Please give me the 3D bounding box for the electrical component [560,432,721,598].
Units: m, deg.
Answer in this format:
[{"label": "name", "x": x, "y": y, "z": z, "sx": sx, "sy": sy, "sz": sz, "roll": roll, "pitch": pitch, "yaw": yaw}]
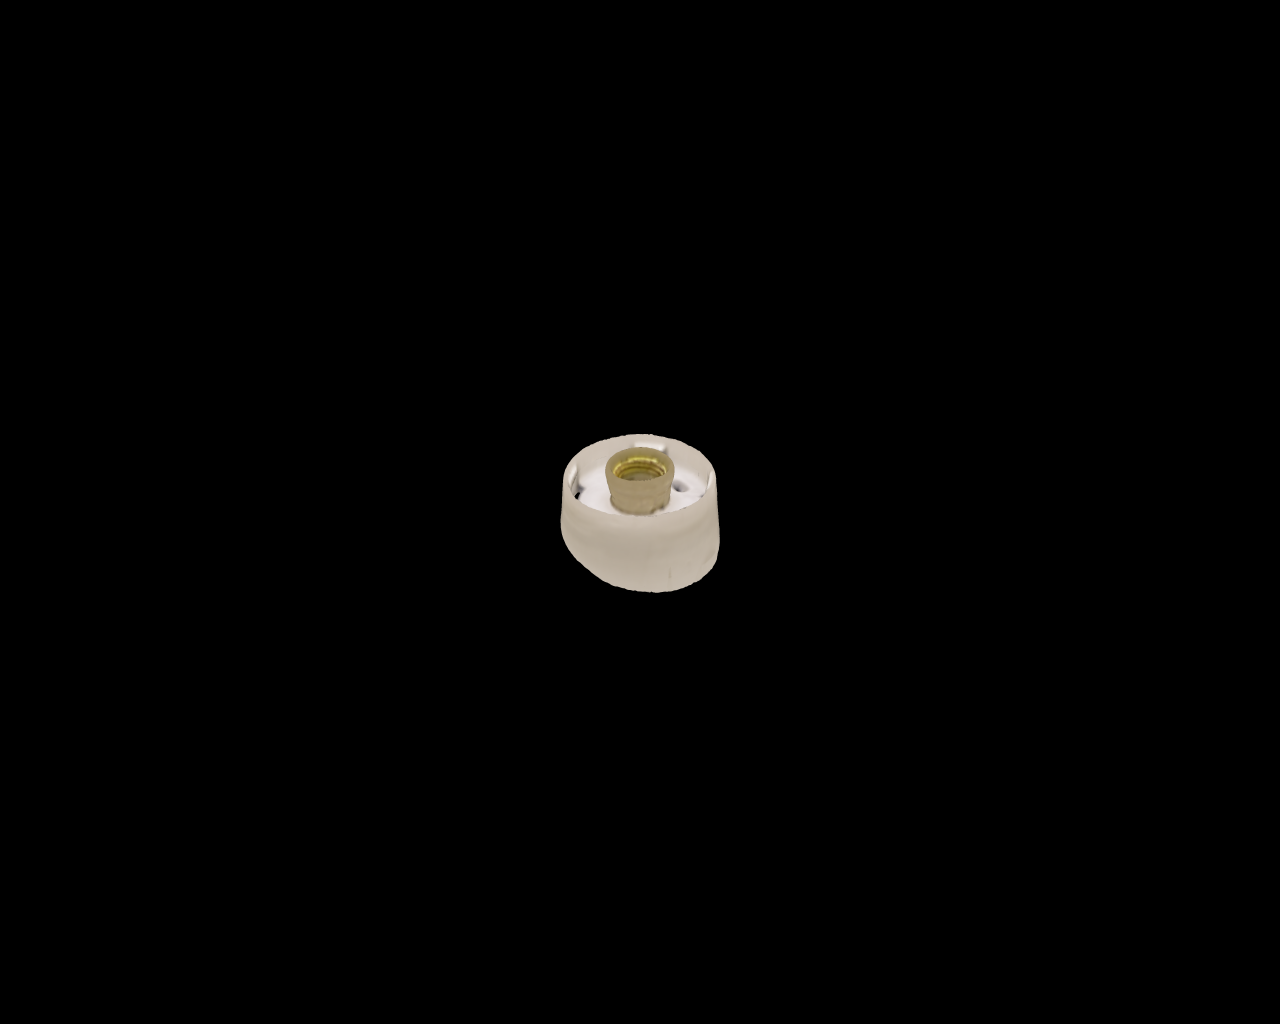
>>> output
[{"label": "electrical component", "x": 0.001, "y": -0.003, "z": 0.650, "sx": 0.099, "sy": 0.064, "sz": 0.099, "roll": 0, "pitch": 36, "yaw": 0}]
